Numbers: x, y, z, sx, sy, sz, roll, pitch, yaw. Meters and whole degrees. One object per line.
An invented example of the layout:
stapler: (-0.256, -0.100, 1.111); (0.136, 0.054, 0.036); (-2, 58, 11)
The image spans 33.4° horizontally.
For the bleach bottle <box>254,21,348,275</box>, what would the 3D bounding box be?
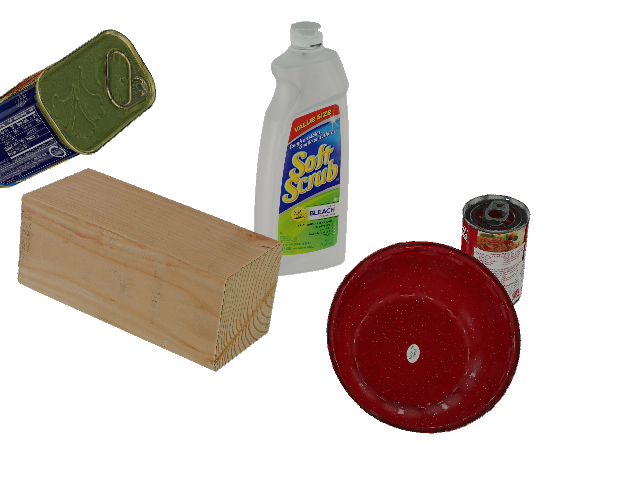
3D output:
bleach bottle: (-0.022, -0.091, 1.066); (0.102, 0.251, 0.068); (-8, 28, -16)

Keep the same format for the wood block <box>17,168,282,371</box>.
wood block: (-0.147, 0.020, 0.909); (0.206, 0.090, 0.090); (21, 27, 21)

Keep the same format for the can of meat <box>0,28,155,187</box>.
can of meat: (-0.169, -0.084, 0.689); (0.084, 0.057, 0.102); (-19, 21, 34)

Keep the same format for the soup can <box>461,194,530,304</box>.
soup can: (0.179, 0.013, 1.104); (0.068, 0.102, 0.068); (-2, 35, 1)

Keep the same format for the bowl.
bowl: (0.077, 0.084, 0.855); (0.162, 0.162, 0.055); (0, 7, 15)
